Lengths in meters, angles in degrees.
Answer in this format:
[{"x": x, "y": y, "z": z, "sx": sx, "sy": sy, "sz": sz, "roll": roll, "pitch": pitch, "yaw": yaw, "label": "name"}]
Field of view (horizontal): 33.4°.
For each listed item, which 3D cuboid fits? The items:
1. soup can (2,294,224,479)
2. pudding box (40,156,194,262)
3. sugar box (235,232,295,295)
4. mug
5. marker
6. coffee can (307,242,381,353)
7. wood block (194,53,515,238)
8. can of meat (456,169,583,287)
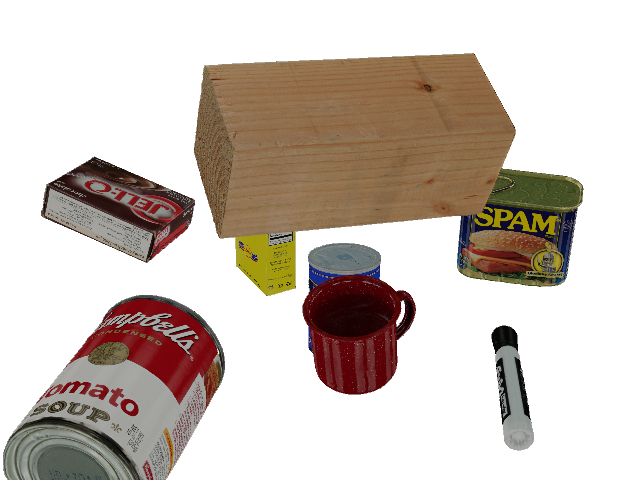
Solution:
[{"x": -0.093, "y": 0.080, "z": 0.496, "sx": 0.069, "sy": 0.068, "sz": 0.102, "roll": 0, "pitch": 28, "yaw": 18, "label": "soup can"}, {"x": -0.185, "y": -0.030, "z": 0.981, "sx": 0.113, "sy": 0.039, "sz": 0.090, "roll": 21, "pitch": 24, "yaw": 9, "label": "pudding box"}, {"x": -0.065, "y": -0.035, "z": 1.222, "sx": 0.048, "sy": 0.176, "sz": 0.093, "roll": -14, "pitch": 27, "yaw": -24, "label": "sugar box"}, {"x": 0.042, "y": 0.088, "z": 1.031, "sx": 0.117, "sy": 0.081, "sz": 0.093, "roll": -26, "pitch": 43, "yaw": -24, "label": "mug"}, {"x": 0.130, "y": 0.096, "z": 0.728, "sx": 0.020, "sy": 0.020, "sz": 0.121, "roll": 0, "pitch": 30, "yaw": 5, "label": "marker"}, {"x": 0.033, "y": 0.087, "z": 1.513, "sx": 0.103, "sy": 0.140, "sz": 0.103, "roll": 0, "pitch": 21, "yaw": 0, "label": "coffee can"}, {"x": 0.021, "y": -0.071, "z": 0.772, "sx": 0.205, "sy": 0.091, "sz": 0.090, "roll": -6, "pitch": -39, "yaw": -18, "label": "wood block"}, {"x": 0.169, "y": -0.011, "z": 0.923, "sx": 0.102, "sy": 0.084, "sz": 0.057, "roll": 8, "pitch": 32, "yaw": 11, "label": "can of meat"}]
